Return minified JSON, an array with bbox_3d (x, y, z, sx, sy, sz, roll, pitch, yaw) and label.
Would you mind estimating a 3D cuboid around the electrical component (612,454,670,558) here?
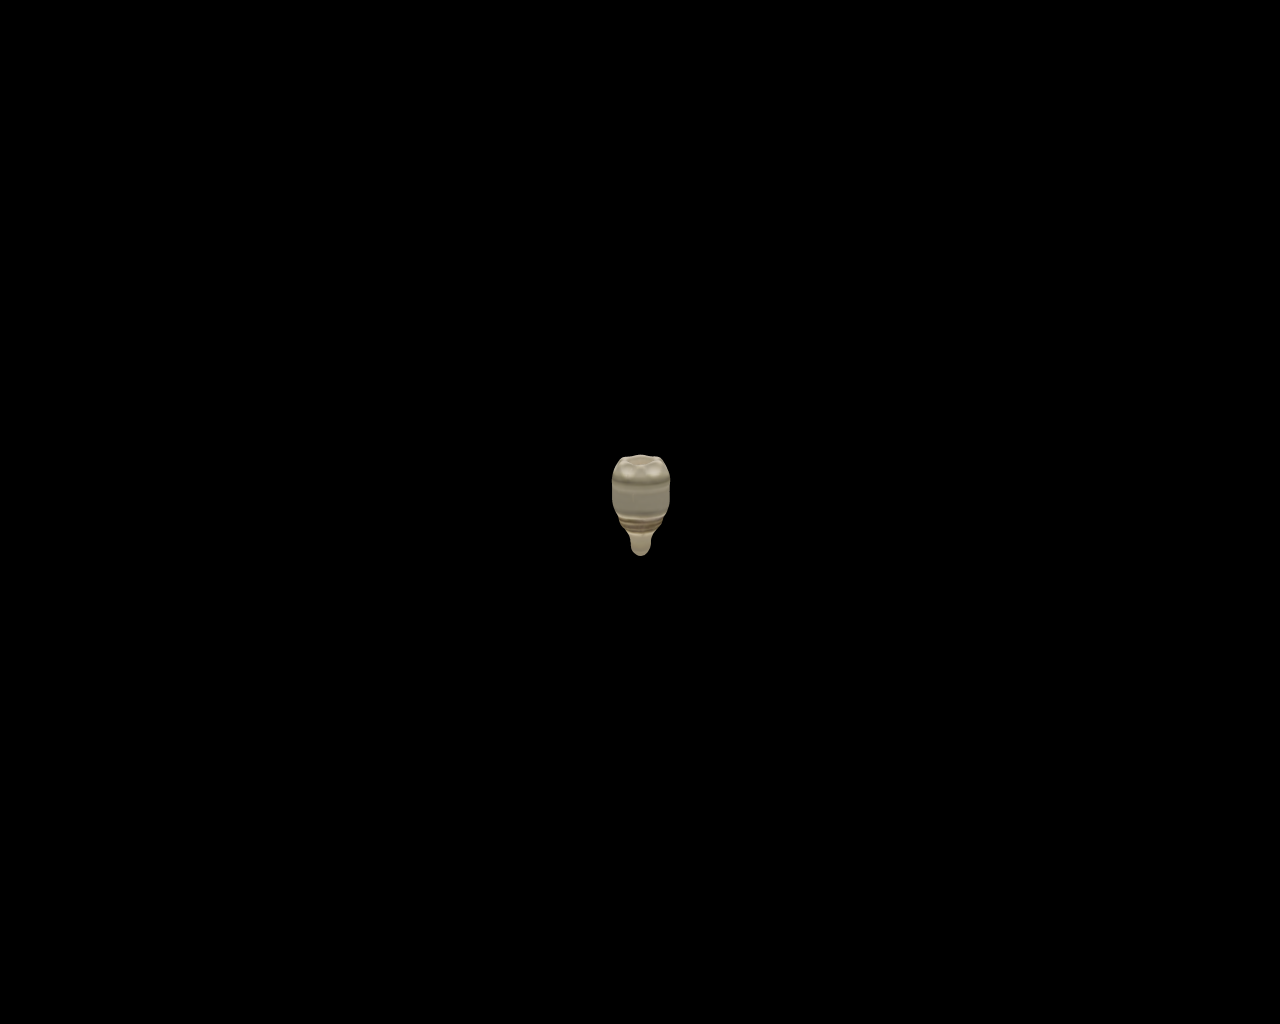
[{"bbox_3d":[0.001,-0.003,0.650,0.035,0.061,0.035,0,15,0],"label":"electrical component"}]
